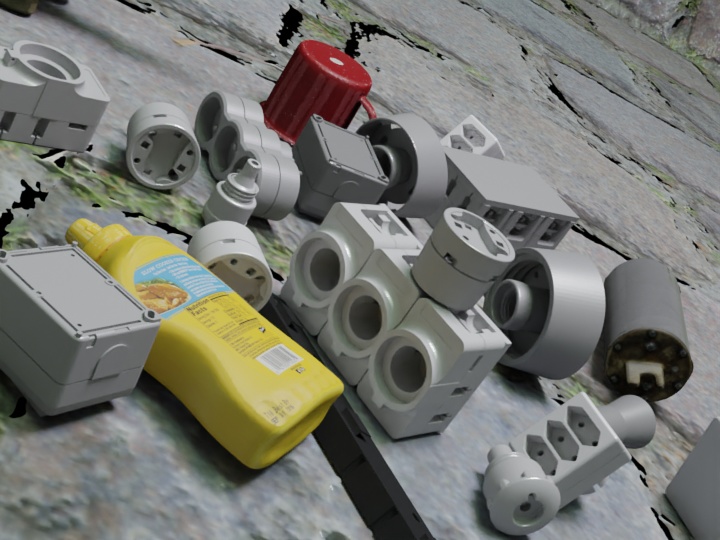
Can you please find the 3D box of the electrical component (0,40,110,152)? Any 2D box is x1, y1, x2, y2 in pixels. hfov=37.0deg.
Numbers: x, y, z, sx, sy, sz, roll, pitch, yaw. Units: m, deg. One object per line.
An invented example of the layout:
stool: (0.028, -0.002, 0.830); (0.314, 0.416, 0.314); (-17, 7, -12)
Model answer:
electrical component: (-0.235, -0.128, 0.781); (0.089, 0.055, 0.050); (5, 37, -44)

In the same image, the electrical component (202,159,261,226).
electrical component: (-0.093, -0.057, 0.813); (0.035, 0.061, 0.035); (26, 27, -14)

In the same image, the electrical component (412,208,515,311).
electrical component: (0.067, -0.006, 0.715); (0.055, 0.047, 0.055); (26, 27, -14)

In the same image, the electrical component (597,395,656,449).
electrical component: (0.201, 0.125, 0.860); (0.065, 0.044, 0.044); (-2, 42, -43)

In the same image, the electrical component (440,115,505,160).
electrical component: (0.119, -0.116, 1.166); (0.047, 0.066, 0.076); (50, 1, 30)

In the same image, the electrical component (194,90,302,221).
electrical component: (-0.082, -0.093, 0.899); (0.074, 0.052, 0.138); (11, 34, -38)

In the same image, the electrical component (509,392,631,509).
electrical component: (0.156, 0.136, 0.770); (0.076, 0.066, 0.047); (49, 7, -48)

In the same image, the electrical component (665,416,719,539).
electrical component: (0.291, 0.172, 0.818); (0.048, 0.099, 0.099); (4, 37, -25)

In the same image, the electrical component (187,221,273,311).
electrical component: (-0.090, -0.001, 0.730); (0.055, 0.055, 0.047); (19, 26, -27)

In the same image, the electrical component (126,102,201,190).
electrical component: (-0.153, -0.097, 0.826); (0.055, 0.055, 0.047); (20, 25, -26)

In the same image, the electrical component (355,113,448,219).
electrical component: (0.036, -0.095, 0.993); (0.064, 0.099, 0.099); (-9, 48, -46)

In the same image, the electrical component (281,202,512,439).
electrical component: (0.018, 0.033, 0.754); (0.062, 0.089, 0.150); (0, 41, -49)

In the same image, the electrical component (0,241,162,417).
electrical component: (-0.168, 0.029, 0.588); (0.096, 0.061, 0.062); (37, 25, 25)

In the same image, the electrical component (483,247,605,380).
electrical component: (0.143, 0.033, 0.883); (0.060, 0.108, 0.108); (12, 33, -26)

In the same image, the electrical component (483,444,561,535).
electrical component: (0.102, 0.141, 0.716); (0.048, 0.048, 0.062); (22, 21, -23)

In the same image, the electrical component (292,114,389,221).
electrical component: (-0.025, -0.087, 0.945); (0.062, 0.061, 0.096); (19, 30, -27)

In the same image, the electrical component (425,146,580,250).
electrical component: (0.135, -0.065, 1.089); (0.150, 0.061, 0.089); (7, 37, -43)
